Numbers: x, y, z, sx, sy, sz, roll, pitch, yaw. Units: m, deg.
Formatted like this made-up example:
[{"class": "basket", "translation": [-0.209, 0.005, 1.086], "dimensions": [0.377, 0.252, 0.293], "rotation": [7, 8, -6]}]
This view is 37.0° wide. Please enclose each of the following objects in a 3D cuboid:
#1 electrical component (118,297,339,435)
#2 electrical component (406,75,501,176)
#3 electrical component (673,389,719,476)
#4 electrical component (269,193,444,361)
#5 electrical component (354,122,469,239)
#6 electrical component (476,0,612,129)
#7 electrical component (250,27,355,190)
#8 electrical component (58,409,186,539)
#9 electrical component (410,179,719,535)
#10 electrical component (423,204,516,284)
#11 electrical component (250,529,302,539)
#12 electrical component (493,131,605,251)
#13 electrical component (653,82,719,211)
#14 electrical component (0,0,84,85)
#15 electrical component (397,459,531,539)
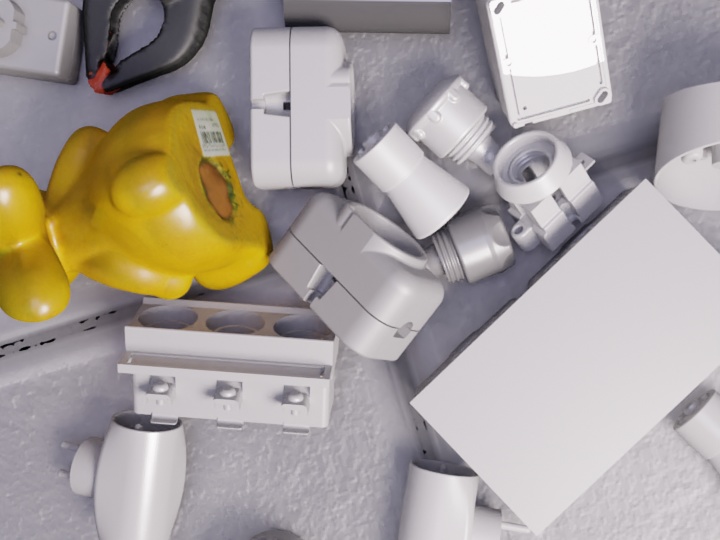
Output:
[{"class": "electrical component", "translation": [-0.076, 0.057, 0.651], "dimensions": [0.121, 0.078, 0.063], "rotation": [4, 112, 3]}, {"class": "electrical component", "translation": [0.063, -0.084, 0.655], "dimensions": [0.062, 0.048, 0.048], "rotation": [42, 92, -5]}, {"class": "electrical component", "translation": [0.223, 0.105, 0.650], "dimensions": [0.065, 0.044, 0.044], "rotation": [45, 92, 7]}, {"class": "electrical component", "translation": [0.000, 0.000, 0.634], "dimensions": [0.095, 0.054, 0.059], "rotation": [45, 107, 30]}, {"class": "electrical component", "translation": [0.028, -0.056, 0.647], "dimensions": [0.044, 0.044, 0.065], "rotation": [-44, 102, 2]}, {"class": "electrical component", "translation": [0.104, -0.143, 0.629], "dimensions": [0.062, 0.061, 0.096], "rotation": [-15, 120, 3]}, {"class": "electrical component", "translation": [-0.034, -0.097, 0.654], "dimensions": [0.059, 0.054, 0.095], "rotation": [0, 90, 3]}, {"class": "electrical component", "translation": [-0.152, 0.125, 0.666], "dimensions": [0.079, 0.043, 0.077], "rotation": [11, 100, 16]}, {"class": "electrical component", "translation": [0.133, 0.050, 0.643], "dimensions": [0.186, 0.060, 0.105], "rotation": [-44, 88, 2]}, {"class": "electrical component", "translation": [0.060, -0.011, 0.656], "dimensions": [0.062, 0.043, 0.043], "rotation": [-21, 89, 4]}, {"class": "electrical component", "translation": [-0.054, 0.189, 0.660], "dimensions": [0.055, 0.047, 0.055], "rotation": [0, 90, 4]}, {"class": "electrical component", "translation": [0.109, -0.050, 0.640], "dimensions": [0.066, 0.055, 0.048], "rotation": [-44, 44, -1]}, {"class": "electrical component", "translation": [0.221, -0.073, 0.622], "dimensions": [0.099, 0.099, 0.064], "rotation": [1, 84, 3]}, {"class": "electrical component", "translation": [-0.220, -0.147, 0.652], "dimensions": [0.083, 0.076, 0.047], "rotation": [9, 91, 3]}, {"class": "electrical component", "translation": [0.063, 0.161, 0.656], "dimensions": [0.079, 0.043, 0.077], "rotation": [9, 91, 3]}]
